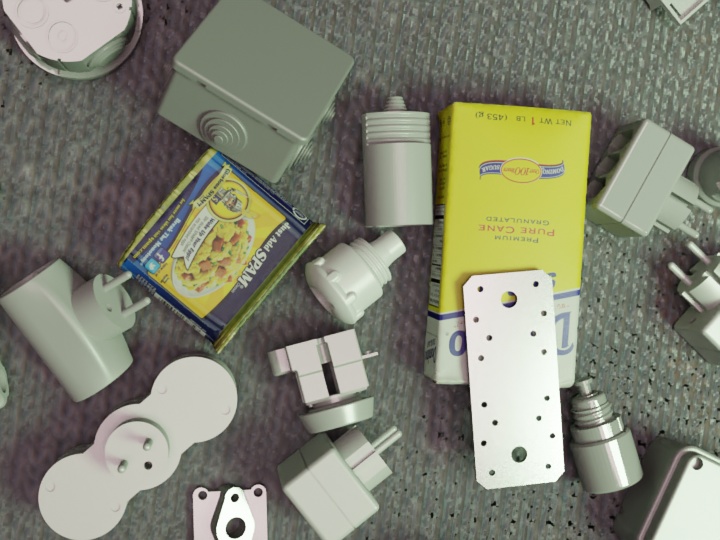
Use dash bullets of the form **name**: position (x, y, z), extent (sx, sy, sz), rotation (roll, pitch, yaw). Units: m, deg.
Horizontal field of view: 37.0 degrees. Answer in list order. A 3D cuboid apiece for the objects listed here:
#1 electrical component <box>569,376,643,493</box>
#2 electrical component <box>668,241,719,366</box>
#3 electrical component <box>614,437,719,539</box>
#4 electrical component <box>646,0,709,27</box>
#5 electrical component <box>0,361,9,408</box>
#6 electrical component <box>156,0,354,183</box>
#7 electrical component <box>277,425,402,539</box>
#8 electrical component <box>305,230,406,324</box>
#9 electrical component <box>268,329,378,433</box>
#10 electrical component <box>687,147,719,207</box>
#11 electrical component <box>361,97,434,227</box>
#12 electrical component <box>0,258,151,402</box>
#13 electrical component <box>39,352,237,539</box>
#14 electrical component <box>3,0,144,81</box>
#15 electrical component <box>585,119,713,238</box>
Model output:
- **electrical component**: position (0.155, 0.108, 0.697), extent (0.040, 0.040, 0.078), rotation (-18, 93, -7)
- **electrical component**: position (0.235, 0.015, 0.703), extent (0.077, 0.047, 0.065), rotation (43, 86, -6)
- **electrical component**: position (0.235, 0.166, 0.700), extent (0.113, 0.057, 0.078), rotation (26, 87, -7)
- **electrical component**: position (0.200, -0.203, 0.688), extent (0.042, 0.064, 0.081), rotation (-42, 96, -4)
- **electrical component**: position (-0.247, 0.073, 0.649), extent (0.061, 0.035, 0.035), rotation (-11, 92, -4)
- **electrical component**: position (-0.063, -0.110, 0.644), extent (0.100, 0.048, 0.099), rotation (31, 47, -6)
- **electrical component**: position (-0.006, 0.122, 0.664), extent (0.077, 0.066, 0.047), rotation (-38, 95, -5)
- **electrical component**: position (0.000, 0.000, 0.676), extent (0.062, 0.048, 0.048), rotation (-38, 95, -12)
- **electrical component**: position (-0.019, 0.070, 0.673), extent (0.066, 0.048, 0.055), rotation (-14, 85, -7)
- **electrical component**: position (0.242, -0.062, 0.704), extent (0.040, 0.046, 0.040), rotation (0, 91, -7)
- **electrical component**: position (0.023, -0.068, 0.677), extent (0.043, 0.043, 0.081), rotation (-2, 91, -7)
- **electrical component**: position (-0.162, 0.028, 0.641), extent (0.079, 0.043, 0.077), rotation (-29, 104, 17)
- **electrical component**: position (-0.133, 0.106, 0.644), extent (0.138, 0.074, 0.052), rotation (-41, 95, -5)
- **electrical component**: position (-0.172, -0.157, 0.647), extent (0.080, 0.051, 0.080), rotation (0, 91, -7)
- **electrical component**: position (0.192, -0.049, 0.697), extent (0.077, 0.047, 0.065), rotation (30, 87, -7)
